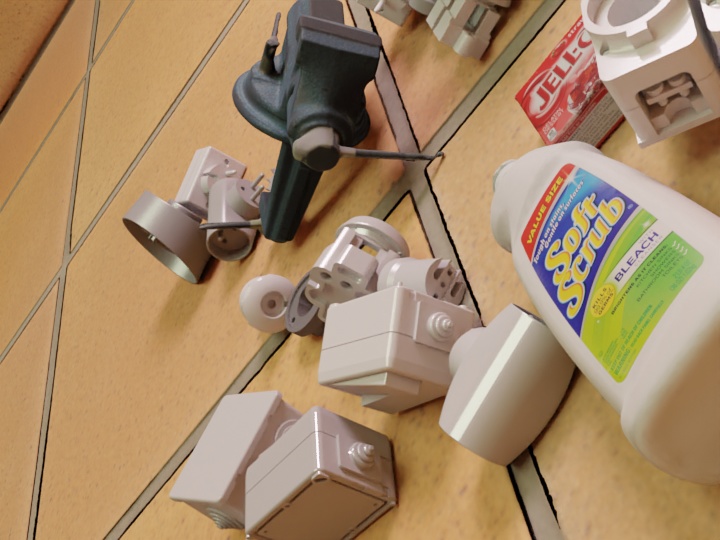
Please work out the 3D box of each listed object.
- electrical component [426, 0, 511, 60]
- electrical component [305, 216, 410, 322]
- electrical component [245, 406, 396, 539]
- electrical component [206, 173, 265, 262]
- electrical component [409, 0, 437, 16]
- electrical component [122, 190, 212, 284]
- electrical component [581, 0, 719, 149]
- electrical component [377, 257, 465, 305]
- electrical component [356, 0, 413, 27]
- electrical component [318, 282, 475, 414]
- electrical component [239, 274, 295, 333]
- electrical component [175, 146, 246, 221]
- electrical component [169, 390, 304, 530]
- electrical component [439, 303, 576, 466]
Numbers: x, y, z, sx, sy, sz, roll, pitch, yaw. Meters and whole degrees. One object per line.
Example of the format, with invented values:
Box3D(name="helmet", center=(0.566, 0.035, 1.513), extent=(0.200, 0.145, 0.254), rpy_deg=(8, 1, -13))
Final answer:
Box3D(name="electrical component", center=(0.084, -0.197, 0.810), extent=(0.055, 0.048, 0.066), rpy_deg=(-58, 26, 25))
Box3D(name="electrical component", center=(0.000, 0.000, 0.752), extent=(0.057, 0.058, 0.078), rpy_deg=(-58, -7, -33))
Box3D(name="electrical component", center=(-0.022, 0.130, 0.678), extent=(0.096, 0.062, 0.061), rpy_deg=(-45, 32, 30))
Box3D(name="electrical component", center=(-0.115, -0.060, 1.033), extent=(0.079, 0.044, 0.077), rpy_deg=(-46, 31, 30))
Box3D(name="electrical component", center=(0.067, -0.232, 0.857), extent=(0.048, 0.066, 0.055), rpy_deg=(43, 126, 38))
Box3D(name="electrical component", center=(-0.194, -0.035, 1.097), extent=(0.064, 0.099, 0.099), rpy_deg=(-57, 27, -3))
Box3D(name="electrical component", center=(0.175, -0.167, 0.571), extent=(0.105, 0.060, 0.186), rpy_deg=(-22, 44, 27))
Box3D(name="electrical component", center=(0.040, 0.011, 0.702), extent=(0.046, 0.040, 0.040), rpy_deg=(-6, 60, 53))
Box3D(name="electrical component", center=(0.029, -0.243, 0.900), extent=(0.075, 0.047, 0.083), rpy_deg=(-63, 3, -39))
Box3D(name="electrical component", center=(0.025, 0.050, 0.663), extent=(0.096, 0.062, 0.061), rpy_deg=(-20, 56, 53))
Box3D(name="electrical component", center=(-0.080, 0.026, 0.897), extent=(0.048, 0.048, 0.062), rpy_deg=(-65, 20, -5))
Box3D(name="electrical component", center=(-0.149, -0.090, 1.118), extent=(0.077, 0.047, 0.065), rpy_deg=(-2, 64, 60))
Box3D(name="electrical component", center=(-0.081, 0.138, 0.774), extent=(0.100, 0.048, 0.099), rpy_deg=(-15, 42, 57))
Box3D(name="electrical component", center=(0.074, 0.056, 0.595), extent=(0.077, 0.043, 0.079), rpy_deg=(-60, 27, 6))
